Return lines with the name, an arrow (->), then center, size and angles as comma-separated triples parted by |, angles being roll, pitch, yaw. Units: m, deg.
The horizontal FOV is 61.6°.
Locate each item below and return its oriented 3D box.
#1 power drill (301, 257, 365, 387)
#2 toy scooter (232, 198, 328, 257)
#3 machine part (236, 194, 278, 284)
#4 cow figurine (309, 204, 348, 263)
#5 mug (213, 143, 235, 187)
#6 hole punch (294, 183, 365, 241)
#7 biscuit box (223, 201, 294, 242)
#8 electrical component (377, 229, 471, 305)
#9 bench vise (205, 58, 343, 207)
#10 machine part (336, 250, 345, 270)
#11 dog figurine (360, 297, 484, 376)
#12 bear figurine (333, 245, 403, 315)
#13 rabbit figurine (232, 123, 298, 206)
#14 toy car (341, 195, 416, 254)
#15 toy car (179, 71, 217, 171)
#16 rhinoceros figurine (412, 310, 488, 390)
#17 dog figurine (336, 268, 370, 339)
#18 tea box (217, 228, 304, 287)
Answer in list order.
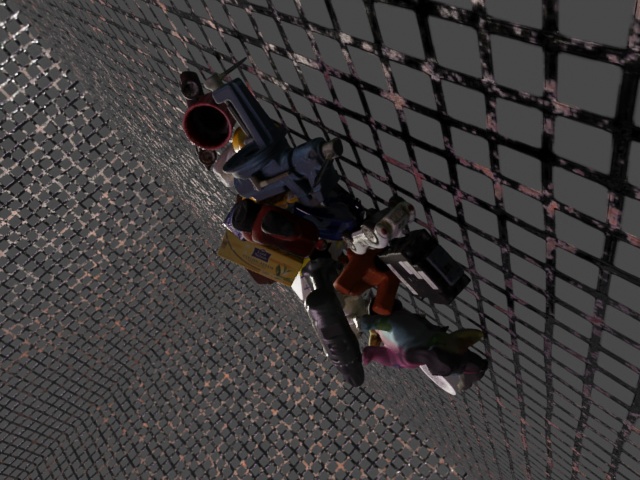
power drill -> 0.023, 0.150, 1.052 | 0.207, 0.086, 0.231 | -95, -15, -49
toy scooter -> -0.064, -0.017, 0.926 | 0.135, 0.075, 0.184 | 21, 177, -33
machine part -> -0.129, -0.012, 1.292 | 0.201, 0.087, 0.201 | 67, -162, -54
cow figurine -> -0.004, -0.004, 1.097 | 0.068, 0.098, 0.167 | 18, 157, 30
mug -> -0.169, -0.164, 1.117 | 0.081, 0.107, 0.109 | 43, 169, 2
hole punch -> 0.015, -0.045, 0.968 | 0.116, 0.092, 0.142 | 38, 162, 13
biscuit box -> -0.111, -0.057, 1.114 | 0.063, 0.059, 0.202 | 43, -150, 10
electrical component -> 0.165, 0.043, 0.837 | 0.115, 0.058, 0.134 | 45, 167, -9
bench vise -> -0.083, -0.153, 0.824 | 0.224, 0.129, 0.240 | -5, 126, 51
machine part -> 0.000, 0.046, 1.309 | 0.079, 0.079, 0.243 | 48, 166, -10
dog figurine -> 0.191, 0.184, 1.008 | 0.219, 0.108, 0.191 | 6, -162, 15
bear figurine -> 0.082, 0.073, 1.031 | 0.120, 0.132, 0.196 | 30, 161, -5
rabbit figurine -> -0.115, -0.150, 1.000 | 0.173, 0.122, 0.162 | 60, 170, 21
toy car -> 0.090, -0.018, 0.841 | 0.056, 0.073, 0.202 | 50, 167, -4
toy car -> -0.246, -0.244, 1.106 | 0.089, 0.053, 0.201 | -136, 32, -64
rhinoceros figurine -> 0.248, 0.221, 1.088 | 0.191, 0.073, 0.112 | 36, 166, 32
dog figurine -> 0.051, 0.155, 1.250 | 0.172, 0.121, 0.190 | 62, 151, 10
tea box -> -0.118, 0.019, 1.124 | 0.170, 0.068, 0.098 | 22, -153, -7
